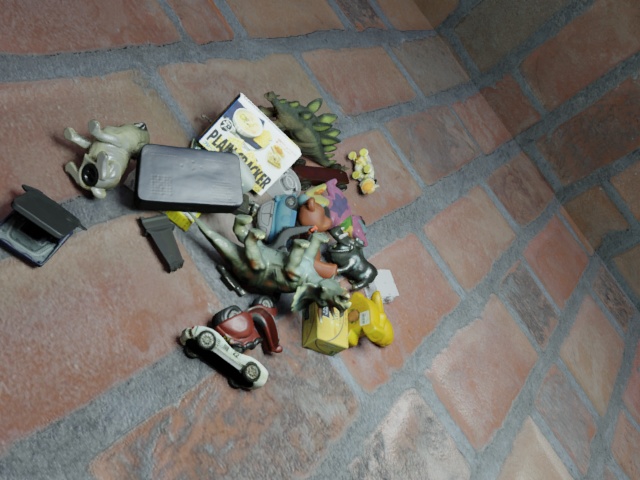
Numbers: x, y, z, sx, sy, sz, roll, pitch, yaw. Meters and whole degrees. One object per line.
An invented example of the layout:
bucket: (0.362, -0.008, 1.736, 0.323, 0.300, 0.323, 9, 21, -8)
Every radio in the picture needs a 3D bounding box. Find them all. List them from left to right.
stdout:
radio: (-0.291, -0.133, 1.194, 0.229, 0.073, 0.131, 2, 77, -27)

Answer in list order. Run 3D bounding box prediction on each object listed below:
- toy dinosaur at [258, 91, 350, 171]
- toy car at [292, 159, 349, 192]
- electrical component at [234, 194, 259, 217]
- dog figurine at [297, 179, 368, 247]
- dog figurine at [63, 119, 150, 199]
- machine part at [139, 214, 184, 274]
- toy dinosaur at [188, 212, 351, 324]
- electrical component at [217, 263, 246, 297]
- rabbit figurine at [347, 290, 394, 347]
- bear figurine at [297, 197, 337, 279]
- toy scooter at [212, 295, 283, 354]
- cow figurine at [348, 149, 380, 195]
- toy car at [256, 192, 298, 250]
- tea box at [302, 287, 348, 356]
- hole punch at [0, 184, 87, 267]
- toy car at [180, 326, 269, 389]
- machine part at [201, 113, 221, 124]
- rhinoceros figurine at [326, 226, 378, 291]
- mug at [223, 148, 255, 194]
toy dinosaur: (-0.041, -0.299, 1.549, 0.470, 0.199, 0.105, 44, 40, -64)
toy car: (0.001, -0.189, 1.617, 0.202, 0.053, 0.089, 0, 63, -38)
electrical component: (-0.202, -0.092, 1.364, 0.102, 0.045, 0.078, 27, 48, -25)
dog figurine: (0.041, -0.054, 1.517, 0.191, 0.108, 0.219, -31, 89, -47)
dog figurine: (-0.441, -0.177, 1.180, 0.190, 0.121, 0.172, -10, 103, -64)
machine part: (-0.339, 0.004, 1.177, 0.084, 0.039, 0.139, -8, 66, -52)
toy dinosaur: (-0.113, 0.061, 1.224, 0.405, 0.192, 0.131, 15, 18, 8)
electrical component: (-0.198, 0.086, 1.258, 0.094, 0.021, 0.063, 51, 40, -1)
rabbit figurine: (0.130, 0.219, 1.419, 0.173, 0.122, 0.162, 37, 33, -39)
bear figurine: (-0.007, -0.005, 1.385, 0.132, 0.120, 0.195, 15, 85, -8)
toy scooter: (-0.147, 0.201, 1.185, 0.184, 0.075, 0.135, -14, 71, -52)
cow figurine: (0.149, -0.207, 1.753, 0.098, 0.068, 0.167, 46, 30, -58)
toy car: (-0.114, -0.048, 1.384, 0.103, 0.109, 0.161, 11, 63, -3)
tea box: (0.013, 0.191, 1.342, 0.098, 0.068, 0.170, 23, 49, -30)
hole punch: (-0.527, -0.024, 1.002, 0.142, 0.092, 0.116, 36, 14, -15)
toy car: (-0.198, 0.242, 1.106, 0.201, 0.073, 0.056, 40, 45, -14)
machine part: (-0.216, -0.265, 1.453, 0.243, 0.079, 0.079, 32, 44, -20)
rhinoceros figurine: (0.083, 0.048, 1.460, 0.190, 0.112, 0.073, 51, 6, -16)
mug: (-0.209, -0.160, 1.331, 0.107, 0.081, 0.110, 43, 17, -34)
